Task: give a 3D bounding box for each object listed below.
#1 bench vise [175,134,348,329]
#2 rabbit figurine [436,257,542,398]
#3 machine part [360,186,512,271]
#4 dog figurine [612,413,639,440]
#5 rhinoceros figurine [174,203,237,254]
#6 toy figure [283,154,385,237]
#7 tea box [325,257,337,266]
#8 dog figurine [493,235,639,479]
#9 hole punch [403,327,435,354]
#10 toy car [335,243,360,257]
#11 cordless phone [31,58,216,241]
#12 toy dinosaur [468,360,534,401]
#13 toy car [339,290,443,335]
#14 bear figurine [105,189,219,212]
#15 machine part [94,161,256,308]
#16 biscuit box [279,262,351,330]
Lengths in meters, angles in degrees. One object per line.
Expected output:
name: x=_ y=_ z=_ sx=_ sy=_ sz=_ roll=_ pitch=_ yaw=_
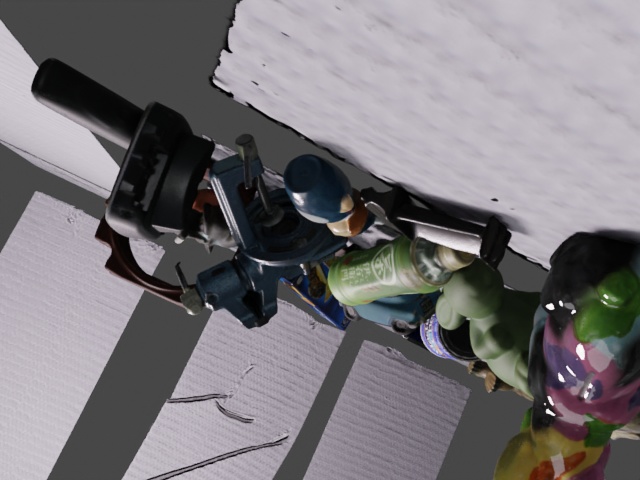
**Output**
bench vise: x=-0.078 y=-0.011 z=0.619 sx=0.240 sy=0.224 sz=0.129 roll=77 pitch=173 yaw=-46
rabbit figurine: x=0.209 y=0.078 z=0.636 sx=0.170 sy=0.121 sz=0.159 roll=46 pitch=172 yaw=-16
machine part: x=0.106 y=-0.014 z=0.507 sx=0.139 sy=0.039 sz=0.084 roll=21 pitch=165 yaw=32
dog figurine: x=0.326 y=0.165 z=0.700 sx=0.190 sy=0.121 sz=0.172 roll=26 pitch=171 yaw=-5
rhinoceros figurine: x=-0.150 y=-0.020 z=0.873 sx=0.190 sy=0.073 sz=0.112 roll=15 pitch=156 yaw=-37
toy figure: x=0.015 y=-0.038 z=0.556 sx=0.154 sy=0.058 sz=0.064 roll=36 pitch=-155 yaw=-58
tea box: x=0.064 y=0.069 z=1.010 sx=0.098 sy=0.068 sz=0.169 roll=24 pitch=170 yaw=13
dog figurine: x=0.215 y=0.123 z=0.437 sx=0.109 sy=0.219 sz=0.191 roll=17 pitch=170 yaw=22
hole punch: x=0.216 y=0.150 z=1.085 sx=0.142 sy=0.092 sz=0.116 roll=25 pitch=-158 yaw=-23
toy car: x=-0.002 y=-0.002 z=0.812 sx=0.089 sy=0.053 sz=0.202 roll=41 pitch=168 yaw=-10
cordless phone: x=-0.217 y=-0.090 z=0.560 sx=0.184 sy=0.146 sz=0.089 roll=28 pitch=163 yaw=-39
toy dinosaur: x=0.376 y=0.236 z=0.971 sx=0.199 sy=0.105 sz=0.471 roll=26 pitch=-173 yaw=7
toy car: x=0.094 y=0.062 z=0.771 sx=0.162 sy=0.109 sz=0.102 roll=16 pitch=133 yaw=52
bear figurine: x=-0.246 y=-0.056 z=0.931 sx=0.195 sy=0.132 sz=0.120 roll=38 pitch=171 yaw=-34
machine part: x=-0.191 y=-0.016 z=0.758 sx=0.201 sy=0.201 sz=0.087 roll=25 pitch=169 yaw=-2
biscuit box: x=-0.003 y=0.075 z=0.855 sx=0.063 sy=0.059 sz=0.202 roll=27 pitch=167 yaw=37
